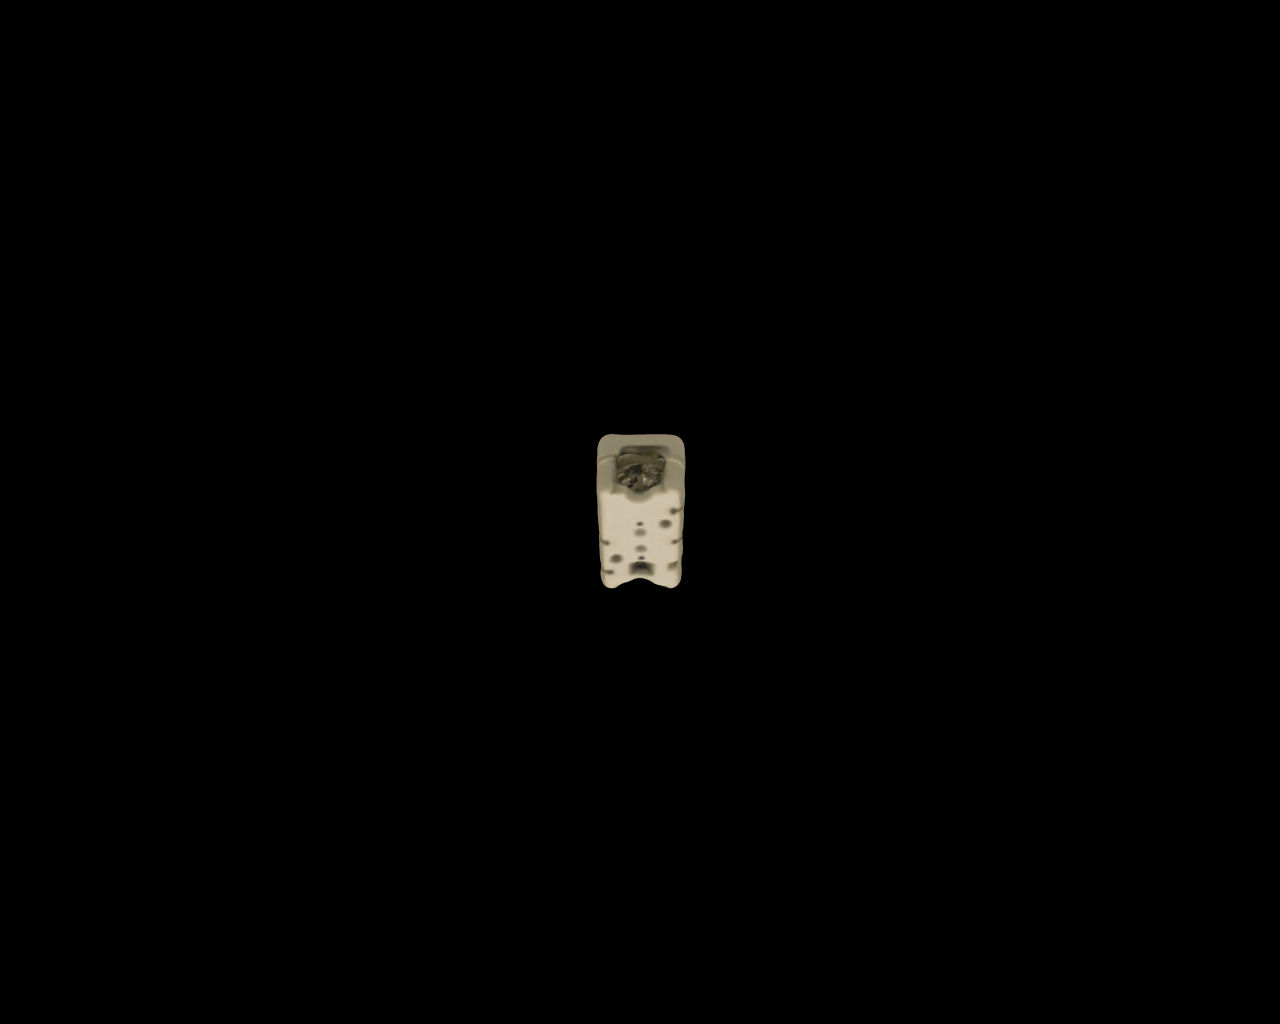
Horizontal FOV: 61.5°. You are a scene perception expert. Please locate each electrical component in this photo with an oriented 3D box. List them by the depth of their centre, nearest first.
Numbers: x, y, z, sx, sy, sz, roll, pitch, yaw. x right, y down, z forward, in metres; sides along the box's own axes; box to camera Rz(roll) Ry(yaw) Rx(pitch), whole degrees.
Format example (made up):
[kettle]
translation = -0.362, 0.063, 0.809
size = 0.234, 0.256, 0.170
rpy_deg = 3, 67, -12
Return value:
[electrical component]
translation = 0.001, -0.003, 0.650
size = 0.050, 0.056, 0.089
rpy_deg = 0, -43, 0
